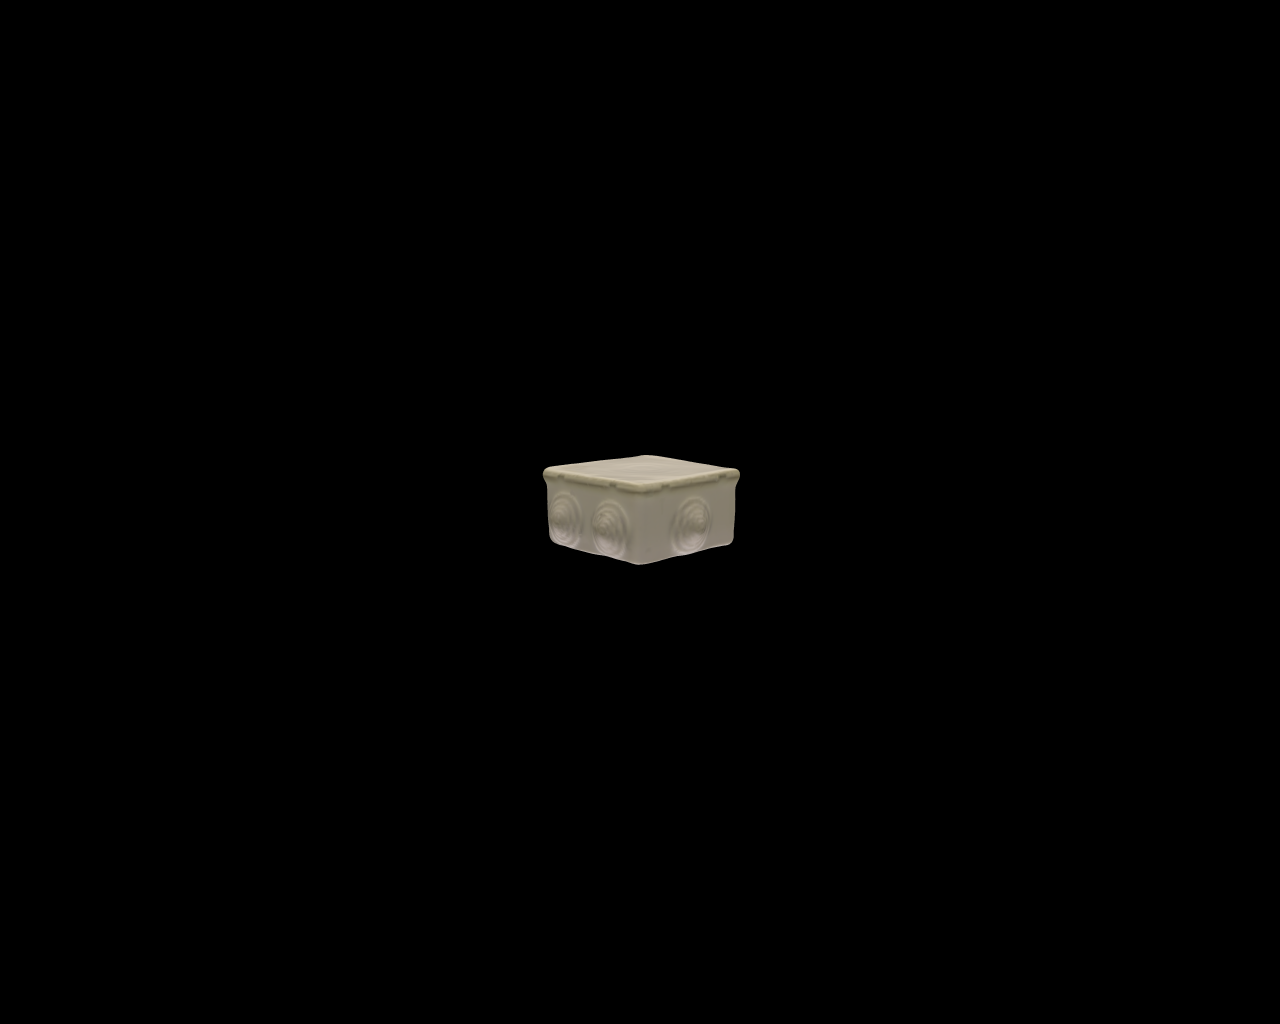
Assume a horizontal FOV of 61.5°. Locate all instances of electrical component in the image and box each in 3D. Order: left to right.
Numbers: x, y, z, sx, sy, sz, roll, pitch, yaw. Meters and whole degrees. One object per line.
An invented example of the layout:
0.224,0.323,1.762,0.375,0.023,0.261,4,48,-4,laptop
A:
0.001,-0.003,0.650,0.100,0.048,0.100,-10,15,-42,electrical component
